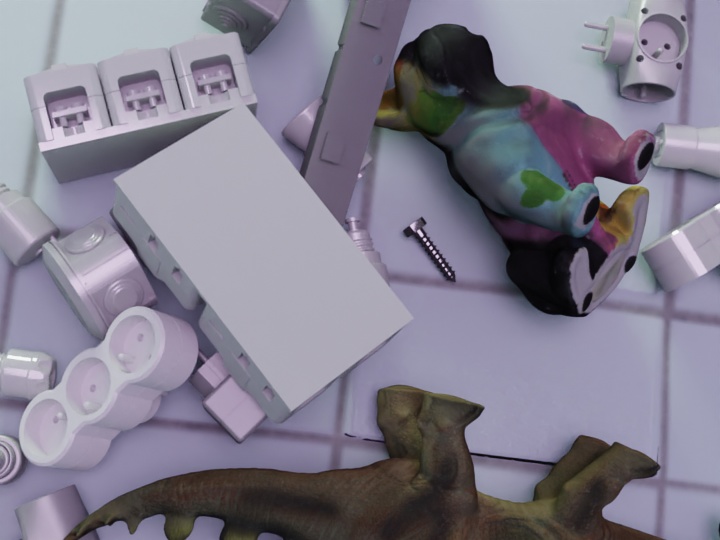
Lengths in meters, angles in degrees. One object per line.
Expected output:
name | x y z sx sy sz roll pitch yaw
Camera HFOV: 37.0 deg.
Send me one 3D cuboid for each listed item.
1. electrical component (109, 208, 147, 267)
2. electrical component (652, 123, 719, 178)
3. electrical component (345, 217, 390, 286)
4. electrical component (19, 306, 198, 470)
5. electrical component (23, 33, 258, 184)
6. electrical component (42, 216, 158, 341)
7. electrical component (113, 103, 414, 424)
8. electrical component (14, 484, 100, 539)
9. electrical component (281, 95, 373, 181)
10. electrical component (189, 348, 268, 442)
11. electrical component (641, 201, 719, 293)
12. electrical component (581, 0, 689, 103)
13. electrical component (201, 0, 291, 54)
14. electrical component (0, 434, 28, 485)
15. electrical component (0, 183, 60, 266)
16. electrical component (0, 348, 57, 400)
electrical component | -0.145 -0.034 0.779 0.055 0.055 0.047 -30 89 -11
electrical component | 0.265 -0.096 0.851 0.065 0.044 0.044 7 79 -2
electrical component | 0.000 0.000 0.799 0.040 0.040 0.078 -7 81 -9
electrical component | -0.164 0.086 0.748 0.138 0.074 0.052 -43 60 12
electrical component | -0.155 -0.119 0.773 0.150 0.089 0.061 -14 83 -10
electrical component | -0.183 0.006 0.754 0.051 0.080 0.080 -33 86 -17
electrical component | -0.069 -0.003 0.722 0.105 0.060 0.186 -35 83 -25
electrical component | -0.219 0.198 0.734 0.079 0.043 0.077 -22 84 -10
electrical component | -0.022 -0.094 0.813 0.044 0.044 0.065 -43 93 -12
electrical component | -0.095 0.079 0.760 0.047 0.065 0.076 -44 88 -12
electrical component | 0.294 -0.018 0.835 0.138 0.052 0.073 -30 86 -11
electrical component | 0.216 -0.180 0.857 0.079 0.044 0.077 9 79 -5
electrical component | -0.073 -0.219 0.798 0.048 0.100 0.099 29 78 -15
electrical component | -0.248 0.129 0.732 0.035 0.061 0.035 1 80 -7
electrical component | -0.252 -0.038 0.772 0.040 0.040 0.078 -42 88 -12
electrical component | -0.247 0.072 0.756 0.061 0.035 0.035 8 79 -4
